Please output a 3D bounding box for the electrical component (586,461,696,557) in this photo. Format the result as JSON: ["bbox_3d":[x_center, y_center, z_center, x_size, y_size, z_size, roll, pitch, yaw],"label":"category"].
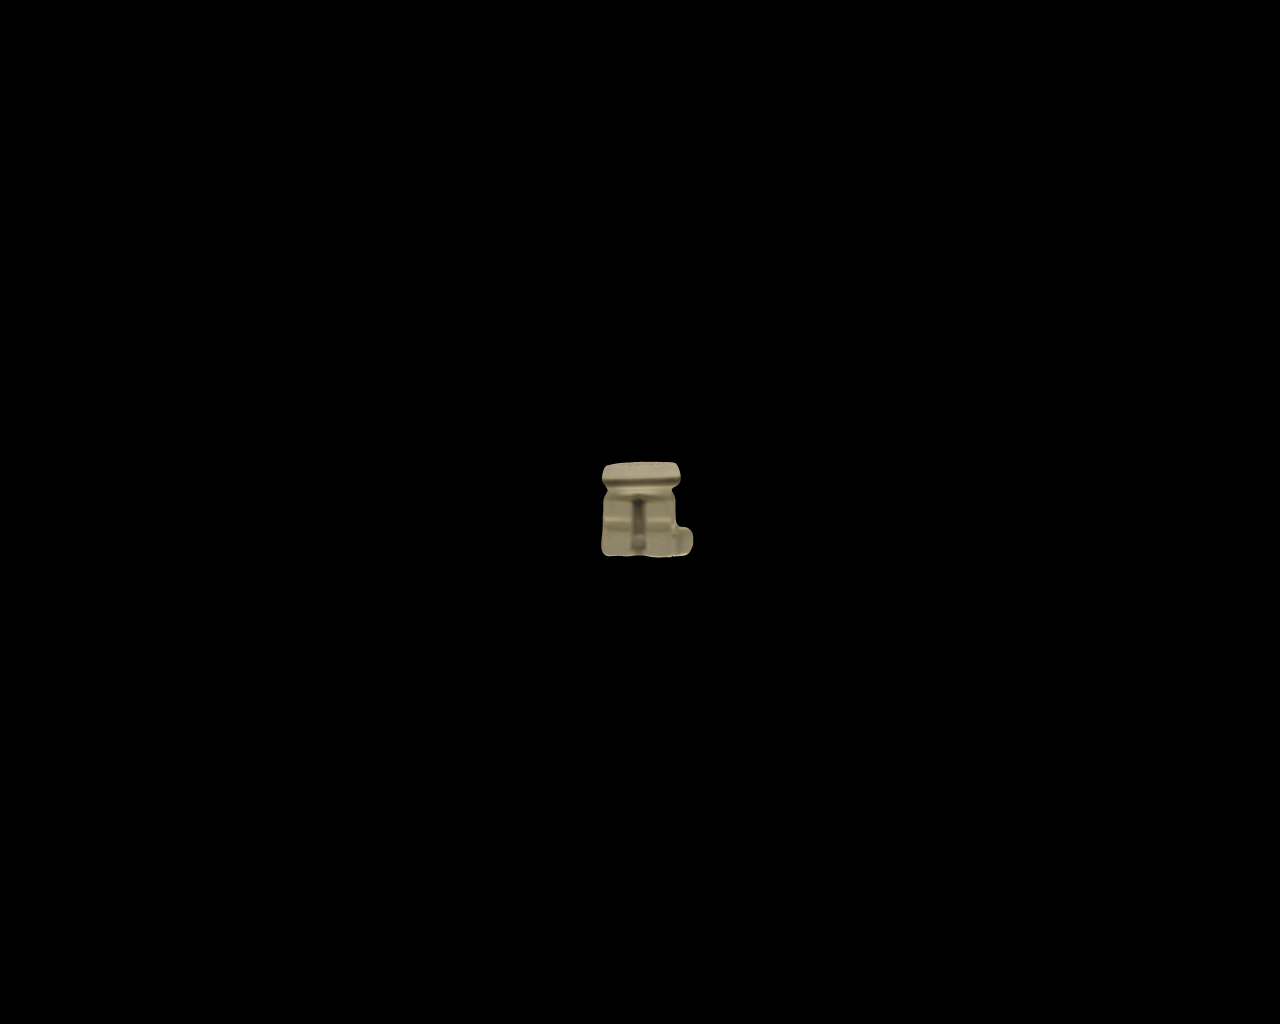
[{"bbox_3d":[0.001,-0.003,0.650,0.066,0.055,0.048,0,4,2],"label":"electrical component"}]
